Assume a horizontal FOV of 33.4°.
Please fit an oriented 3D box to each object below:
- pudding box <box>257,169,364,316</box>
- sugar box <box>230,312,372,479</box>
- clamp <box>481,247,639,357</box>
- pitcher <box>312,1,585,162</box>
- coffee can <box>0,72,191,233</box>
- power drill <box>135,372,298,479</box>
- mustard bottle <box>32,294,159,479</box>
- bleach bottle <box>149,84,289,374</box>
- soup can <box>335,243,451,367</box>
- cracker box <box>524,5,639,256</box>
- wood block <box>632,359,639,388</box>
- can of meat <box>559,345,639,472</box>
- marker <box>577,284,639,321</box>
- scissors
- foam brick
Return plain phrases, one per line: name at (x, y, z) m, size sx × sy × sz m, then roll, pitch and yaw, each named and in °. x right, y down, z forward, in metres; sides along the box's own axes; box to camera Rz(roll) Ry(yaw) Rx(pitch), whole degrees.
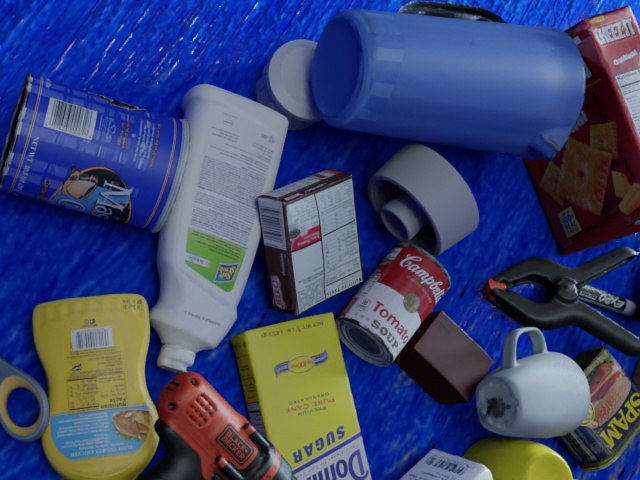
pudding box at (-0.007, 0.001, 0.978) m, size 0.089 × 0.039 × 0.113 m, roll -25°, pitch 119°, yaw -39°
sugar box at (-0.015, 0.161, 0.965) m, size 0.093 × 0.048 × 0.176 m, roll -11°, pitch 82°, yaw -25°
clamp at (0.254, 0.066, 1.087) m, size 0.171 × 0.039 × 0.120 m, roll -4°, pitch 58°, yaw -7°
pitcher at (0.116, -0.158, 1.016) m, size 0.242 × 0.149 × 0.145 m, roll 3°, pitch 101°, yaw -29°
coffee can at (-0.193, -0.073, 0.908) m, size 0.140 × 0.103 × 0.103 m, roll 16°, pitch 72°, yaw -20°
power drill at (-0.106, 0.227, 0.855) m, size 0.187 × 0.057 × 0.184 m, roll -48°, pitch 111°, yaw -21°
mustard bottle at (-0.183, 0.144, 0.885) m, size 0.096 × 0.058 × 0.191 m, roll -5°, pitch 80°, yaw -11°
bleach bottle at (-0.105, -0.006, 0.956) m, size 0.102 × 0.068 × 0.251 m, roll 20°, pitch 73°, yaw -18°
soup can at (0.068, 0.061, 1.013) m, size 0.068 × 0.069 × 0.102 m, roll 44°, pitch 66°, yaw -9°
cracker box at (0.280, -0.105, 1.092) m, size 0.072 × 0.164 × 0.214 m, roll -20°, pitch 87°, yaw -29°
wood block at (0.423, 0.103, 1.149) m, size 0.090 × 0.090 × 0.206 m, roll 37°, pitch 66°, yaw -13°
can of meat at (0.280, 0.170, 1.088) m, size 0.102 × 0.058 × 0.084 m, roll -41°, pitch 93°, yaw -27°
marker at (0.309, 0.065, 1.146) m, size 0.121 × 0.020 × 0.020 m, roll 19°, pitch 71°, yaw -19°
scissors at (-0.264, 0.082, 0.871) m, size 0.096 × 0.016 × 0.202 m, roll -1°, pitch 77°, yaw 6°
foam brick at (0.117, 0.114, 1.031) m, size 0.078 × 0.051 × 0.053 m, roll 45°, pitch 64°, yaw -9°
